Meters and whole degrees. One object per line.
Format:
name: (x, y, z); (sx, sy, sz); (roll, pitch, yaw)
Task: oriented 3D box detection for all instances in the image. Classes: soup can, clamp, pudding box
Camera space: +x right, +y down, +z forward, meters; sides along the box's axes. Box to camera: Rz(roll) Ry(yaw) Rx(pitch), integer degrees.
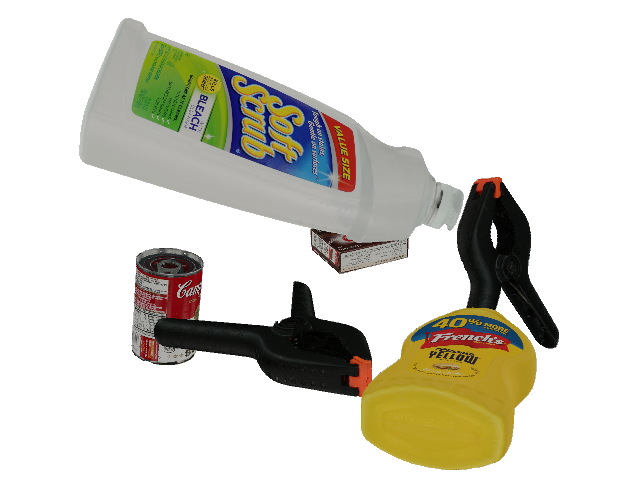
soup can: (-0.157, 0.067, 1.085); (0.068, 0.102, 0.068); (6, 21, -2)
clamp: (-0.020, 0.083, 0.920); (0.164, 0.036, 0.210); (-19, 24, -41)
pudding box: (0.055, 0.004, 1.502); (0.113, 0.039, 0.090); (-15, 27, -22)
clamp: (0.152, 0.033, 0.950); (0.120, 0.171, 0.039); (-21, 7, -40)

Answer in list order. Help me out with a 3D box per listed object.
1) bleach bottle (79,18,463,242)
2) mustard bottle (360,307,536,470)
bleach bottle: (-0.026, -0.063, 0.714); (0.250, 0.102, 0.068); (17, -33, -6)
mustard bottle: (0.101, 0.092, 0.753); (0.096, 0.058, 0.191); (5, 18, 20)
